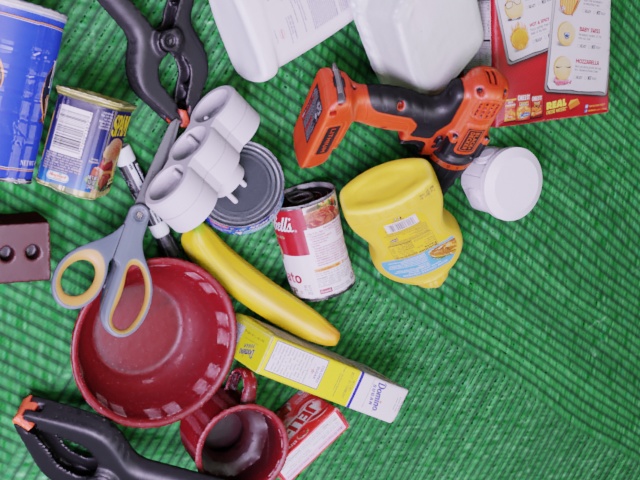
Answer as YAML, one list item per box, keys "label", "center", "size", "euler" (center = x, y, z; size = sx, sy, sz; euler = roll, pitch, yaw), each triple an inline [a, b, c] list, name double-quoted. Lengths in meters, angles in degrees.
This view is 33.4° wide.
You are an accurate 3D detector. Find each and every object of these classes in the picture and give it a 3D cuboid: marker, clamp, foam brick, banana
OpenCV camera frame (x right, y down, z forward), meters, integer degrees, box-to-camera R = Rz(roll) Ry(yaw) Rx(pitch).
- label: "marker"
  center: [-0.159, -0.033, 0.988]
  size: [0.020, 0.020, 0.121]
  euler: [-32, 115, -20]
- label: "clamp"
  center: [-0.151, -0.182, 0.948]
  size: [0.120, 0.039, 0.171]
  euler: [-12, 107, -27]
- label: "clamp"
  center: [-0.198, 0.221, 0.987]
  size: [0.210, 0.036, 0.165]
  euler: [36, 124, -15]
- label: "foam brick"
  center: [-0.274, 0.007, 0.912]
  size: [0.078, 0.051, 0.053]
  euler: [-5, 104, -29]
- label: "banana"
  center: [-0.066, 0.043, 1.024]
  size: [0.197, 0.070, 0.037]
  euler: [40, 77, -22]

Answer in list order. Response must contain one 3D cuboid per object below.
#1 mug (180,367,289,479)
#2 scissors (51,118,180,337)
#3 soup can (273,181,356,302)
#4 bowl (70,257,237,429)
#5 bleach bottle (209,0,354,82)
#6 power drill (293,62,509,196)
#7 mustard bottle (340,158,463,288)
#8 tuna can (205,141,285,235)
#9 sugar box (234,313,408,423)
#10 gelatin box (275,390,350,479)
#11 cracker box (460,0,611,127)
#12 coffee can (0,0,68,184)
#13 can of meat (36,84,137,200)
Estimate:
- label: "mug"
  center: [-0.086, 0.180, 1.036]
  size: [0.093, 0.082, 0.117]
  euler: [7, 97, -24]
- label: "scissors"
  center: [-0.179, -0.017, 0.934]
  size: [0.096, 0.016, 0.202]
  euler: [8, 80, -21]
- label: "soup can"
  center: [-0.007, 0.001, 1.055]
  size: [0.068, 0.069, 0.102]
  euler: [-23, 112, -24]
- label: "bowl"
  center: [-0.160, 0.090, 0.993]
  size: [0.161, 0.055, 0.162]
  euler: [-7, 104, -28]
- label: "bleach bottle"
  center: [0.019, -0.249, 1.018]
  size: [0.250, 0.068, 0.102]
  euler: [-32, 118, -23]
- label: "power drill"
  center: [0.073, -0.104, 1.051]
  size: [0.187, 0.057, 0.185]
  euler: [1, 144, -19]
- label: "mustard bottle"
  center: [0.094, -0.004, 1.093]
  size: [0.096, 0.058, 0.191]
  euler: [-22, 142, 9]
- label: "tuna can"
  center: [-0.076, -0.049, 0.999]
  size: [0.086, 0.034, 0.086]
  euler: [0, 75, -1]
- label: "sugar box"
  center: [-0.006, 0.129, 1.068]
  size: [0.176, 0.093, 0.048]
  euler: [28, 87, -31]
- label: "gelatin box"
  center: [-0.024, 0.197, 1.084]
  size: [0.089, 0.073, 0.030]
  euler: [-42, 117, -15]
- label: "cracker box"
  center: [0.228, -0.235, 1.135]
  size: [0.163, 0.072, 0.214]
  euler: [-11, 105, -29]
- label: "coffee can"
  center: [-0.268, -0.124, 0.856]
  size: [0.102, 0.103, 0.140]
  euler: [10, 96, -31]
- label: "can of meat"
  center: [-0.199, -0.083, 0.907]
  size: [0.057, 0.102, 0.084]
  euler: [17, 96, -2]
